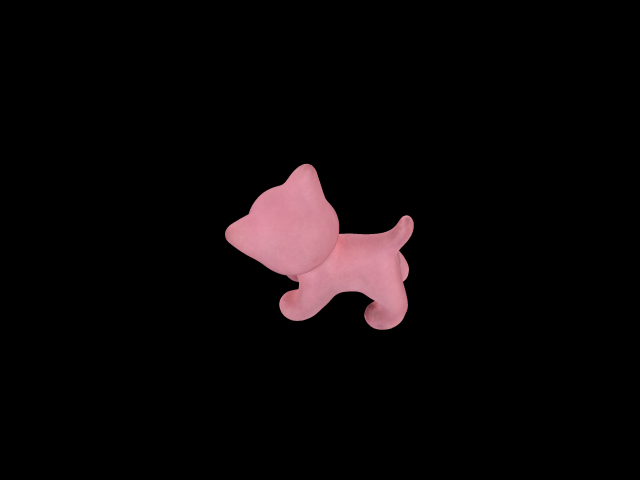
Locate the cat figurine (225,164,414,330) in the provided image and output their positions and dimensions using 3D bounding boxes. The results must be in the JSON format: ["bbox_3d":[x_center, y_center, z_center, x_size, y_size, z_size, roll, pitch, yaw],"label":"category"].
[{"bbox_3d":[0.004,0.001,0.400,0.127,0.118,0.067,2,47,2],"label":"cat figurine"}]
